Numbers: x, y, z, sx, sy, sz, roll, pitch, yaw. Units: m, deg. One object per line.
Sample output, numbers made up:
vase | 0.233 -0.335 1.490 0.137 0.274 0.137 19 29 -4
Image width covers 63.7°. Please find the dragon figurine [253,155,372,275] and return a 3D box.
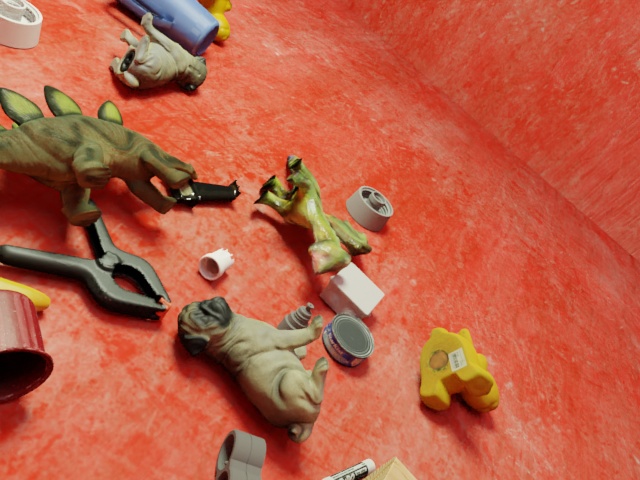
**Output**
dragon figurine | 0.003 -0.052 1.028 0.121 0.241 0.417 -43 13 19
